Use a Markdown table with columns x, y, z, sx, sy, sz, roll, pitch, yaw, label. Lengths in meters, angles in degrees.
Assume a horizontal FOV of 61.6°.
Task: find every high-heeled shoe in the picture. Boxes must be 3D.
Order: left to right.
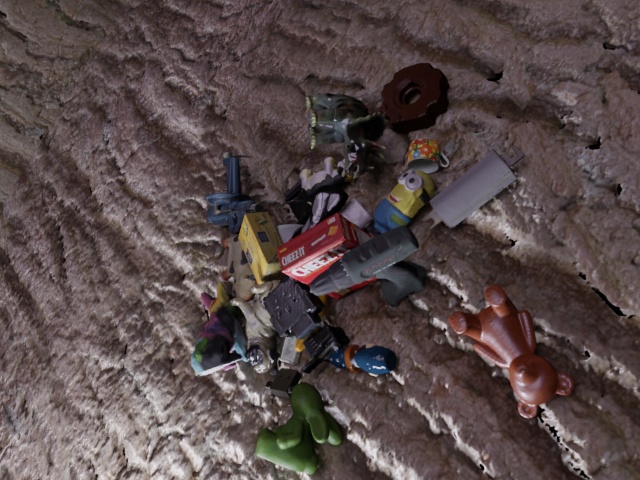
| x | y | z | sx | sy | sz | roll | pitch | yaw | label |
| --- | --- | --- | --- | --- | --- | --- | --- | --- | --- |
| -0.003 | -0.004 | 1.255 | 0.145 | 0.086 | 0.248 | 2 | 91 | 27 | high-heeled shoe |

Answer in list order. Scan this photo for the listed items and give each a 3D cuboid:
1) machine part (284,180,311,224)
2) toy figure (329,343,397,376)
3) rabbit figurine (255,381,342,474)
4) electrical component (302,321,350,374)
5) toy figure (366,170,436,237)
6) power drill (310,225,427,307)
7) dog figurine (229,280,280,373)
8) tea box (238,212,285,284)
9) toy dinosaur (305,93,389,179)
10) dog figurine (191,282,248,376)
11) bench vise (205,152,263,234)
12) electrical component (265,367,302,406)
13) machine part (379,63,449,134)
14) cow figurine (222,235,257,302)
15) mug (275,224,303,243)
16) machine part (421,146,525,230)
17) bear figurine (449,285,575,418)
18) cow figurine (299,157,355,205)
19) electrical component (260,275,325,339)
| x | y | z | sx | sy | sz | roll | pitch | yaw | label |
| --- | --- | --- | --- | --- | --- | --- | --- | --- | --- |
| -0.051 | -0.097 | 1.423 | 0.084 | 0.039 | 0.139 | -32 | 52 | 16 | machine part |
| 0.088 | 0.255 | 1.144 | 0.155 | 0.057 | 0.064 | -7 | 60 | 41 | toy figure |
| -0.040 | 0.391 | 1.136 | 0.159 | 0.121 | 0.170 | 12 | 80 | 34 | rabbit figurine |
| 0.001 | 0.243 | 1.205 | 0.119 | 0.074 | 0.048 | -47 | 50 | 14 | electrical component |
| 0.183 | -0.077 | 1.208 | 0.082 | 0.089 | 0.180 | 42 | 107 | 27 | toy figure |
| 0.116 | 0.069 | 1.110 | 0.232 | 0.207 | 0.086 | -36 | 47 | 17 | power drill |
| -0.115 | 0.208 | 1.307 | 0.172 | 0.121 | 0.190 | -35 | 67 | 25 | dog figurine |
| -0.143 | 0.022 | 1.356 | 0.170 | 0.068 | 0.098 | 60 | 144 | 34 | tea box |
| 0.062 | -0.309 | 1.371 | 0.192 | 0.131 | 0.405 | -2 | 35 | -3 | toy dinosaur |
| -0.261 | 0.219 | 1.355 | 0.108 | 0.191 | 0.219 | -33 | 68 | 29 | dog figurine |
| -0.247 | -0.134 | 1.522 | 0.224 | 0.129 | 0.240 | -7 | 84 | 56 | bench vise |
| -0.081 | 0.340 | 1.246 | 0.102 | 0.045 | 0.078 | -6 | 38 | 33 | electrical component |
| 0.228 | -0.347 | 1.311 | 0.179 | 0.056 | 0.179 | -16 | 60 | 30 | machine part |
| -0.196 | 0.073 | 1.430 | 0.127 | 0.085 | 0.195 | -25 | 56 | 34 | cow figurine |
| -0.072 | 0.007 | 1.374 | 0.107 | 0.081 | 0.109 | 20 | 113 | 51 | mug |
| 0.317 | -0.103 | 1.117 | 0.243 | 0.079 | 0.079 | -39 | 51 | 16 | machine part |
| 0.335 | 0.197 | 0.937 | 0.120 | 0.131 | 0.196 | -39 | 45 | 20 | bear figurine |
| 0.031 | -0.154 | 1.364 | 0.167 | 0.068 | 0.098 | -22 | 58 | 28 | cow figurine |
| -0.057 | 0.154 | 1.208 | 0.115 | 0.058 | 0.134 | -48 | 61 | 16 | electrical component |
